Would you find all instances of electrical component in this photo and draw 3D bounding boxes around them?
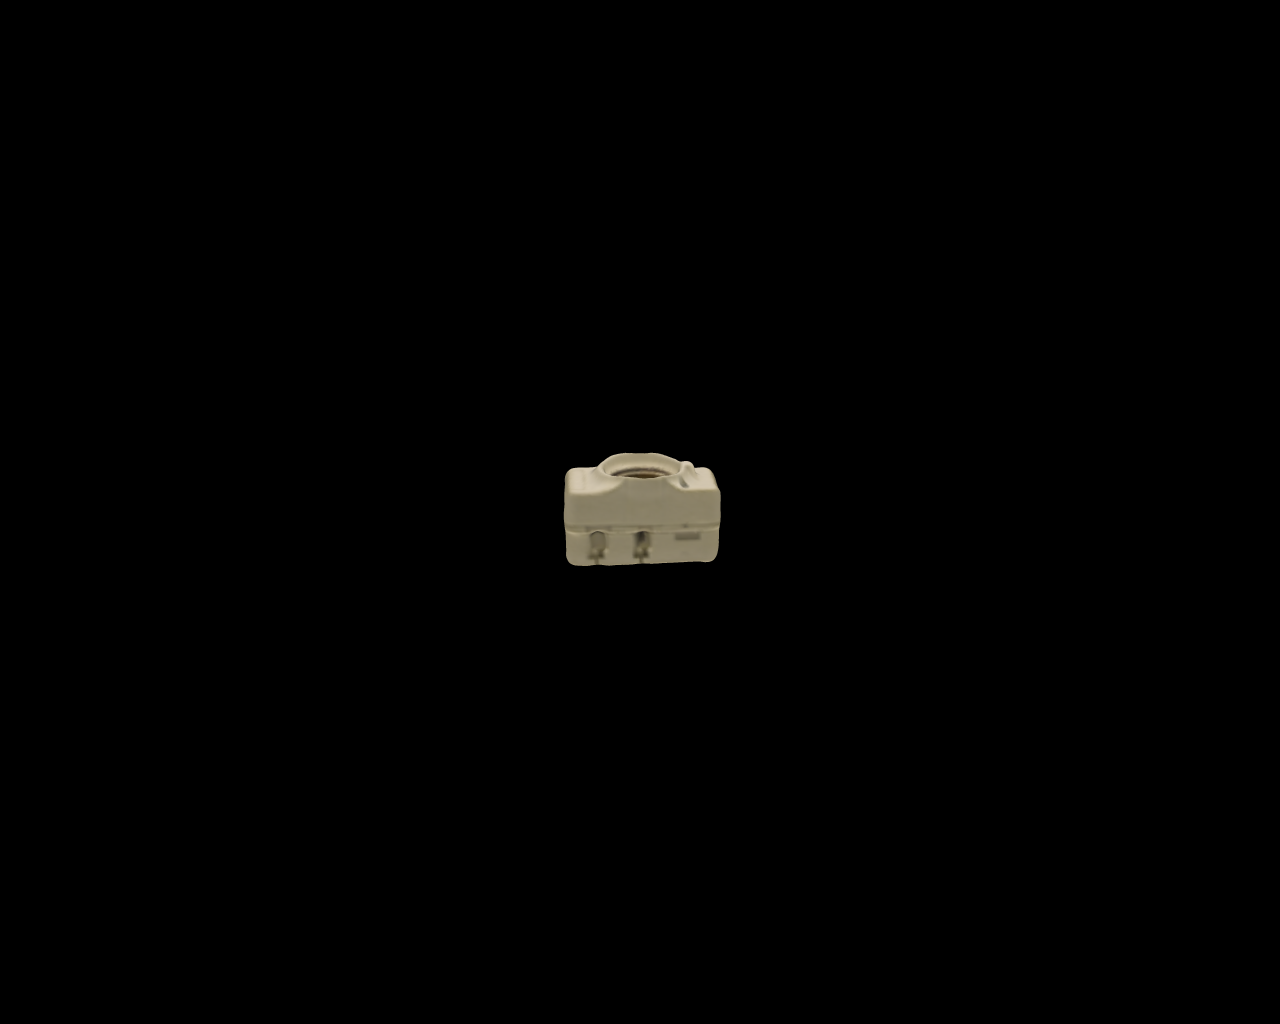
[{"bbox_3d":[0.001,-0.003,0.650,0.089,0.055,0.050,-1,20,-2],"label":"electrical component"}]
